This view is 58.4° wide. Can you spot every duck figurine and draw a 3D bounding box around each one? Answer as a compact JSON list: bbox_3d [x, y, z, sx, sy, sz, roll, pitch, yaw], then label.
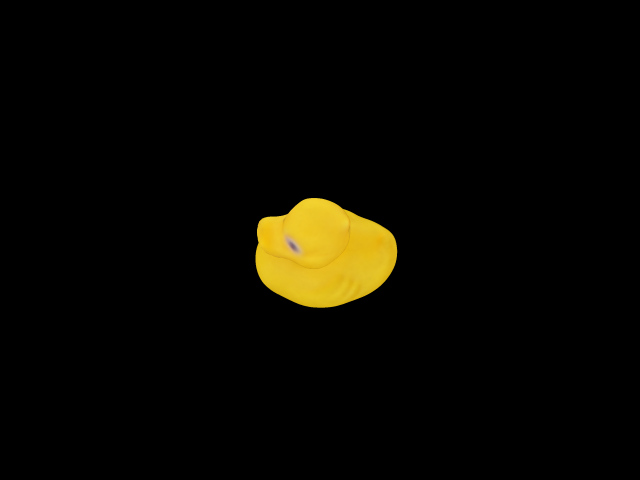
[{"bbox_3d":[0.004,0.001,0.400,0.104,0.086,0.077,0,69,0],"label":"duck figurine"}]
